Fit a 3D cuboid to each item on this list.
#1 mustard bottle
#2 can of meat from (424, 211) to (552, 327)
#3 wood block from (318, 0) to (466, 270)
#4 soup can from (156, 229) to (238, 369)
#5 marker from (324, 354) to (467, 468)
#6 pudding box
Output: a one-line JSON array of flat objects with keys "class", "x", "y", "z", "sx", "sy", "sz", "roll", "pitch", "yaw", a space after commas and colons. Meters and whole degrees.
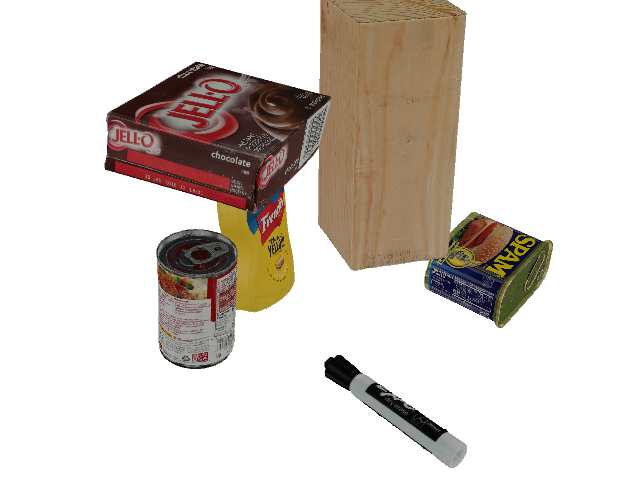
[{"class": "mustard bottle", "x": -0.070, "y": -0.028, "z": 1.120, "sx": 0.058, "sy": 0.191, "sz": 0.096, "roll": 7, "pitch": 26, "yaw": 28}, {"class": "can of meat", "x": 0.160, "y": 0.025, "z": 1.021, "sx": 0.084, "sy": 0.057, "sz": 0.101, "roll": 26, "pitch": 45, "yaw": 27}, {"class": "wood block", "x": 0.054, "y": -0.091, "z": 0.864, "sx": 0.090, "sy": 0.206, "sz": 0.091, "roll": -8, "pitch": 29, "yaw": -16}, {"class": "soup can", "x": -0.106, "y": 0.051, "z": 0.915, "sx": 0.068, "sy": 0.102, "sz": 0.068, "roll": 3, "pitch": 34, "yaw": -2}, {"class": "marker", "x": 0.048, "y": 0.114, "z": 0.730, "sx": 0.121, "sy": 0.020, "sz": 0.020, "roll": 33, "pitch": 19, "yaw": 33}, {"class": "pudding box", "x": -0.055, "y": -0.061, "z": 0.596, "sx": 0.090, "sy": 0.039, "sz": 0.113, "roll": 17, "pitch": 26, "yaw": 13}]
